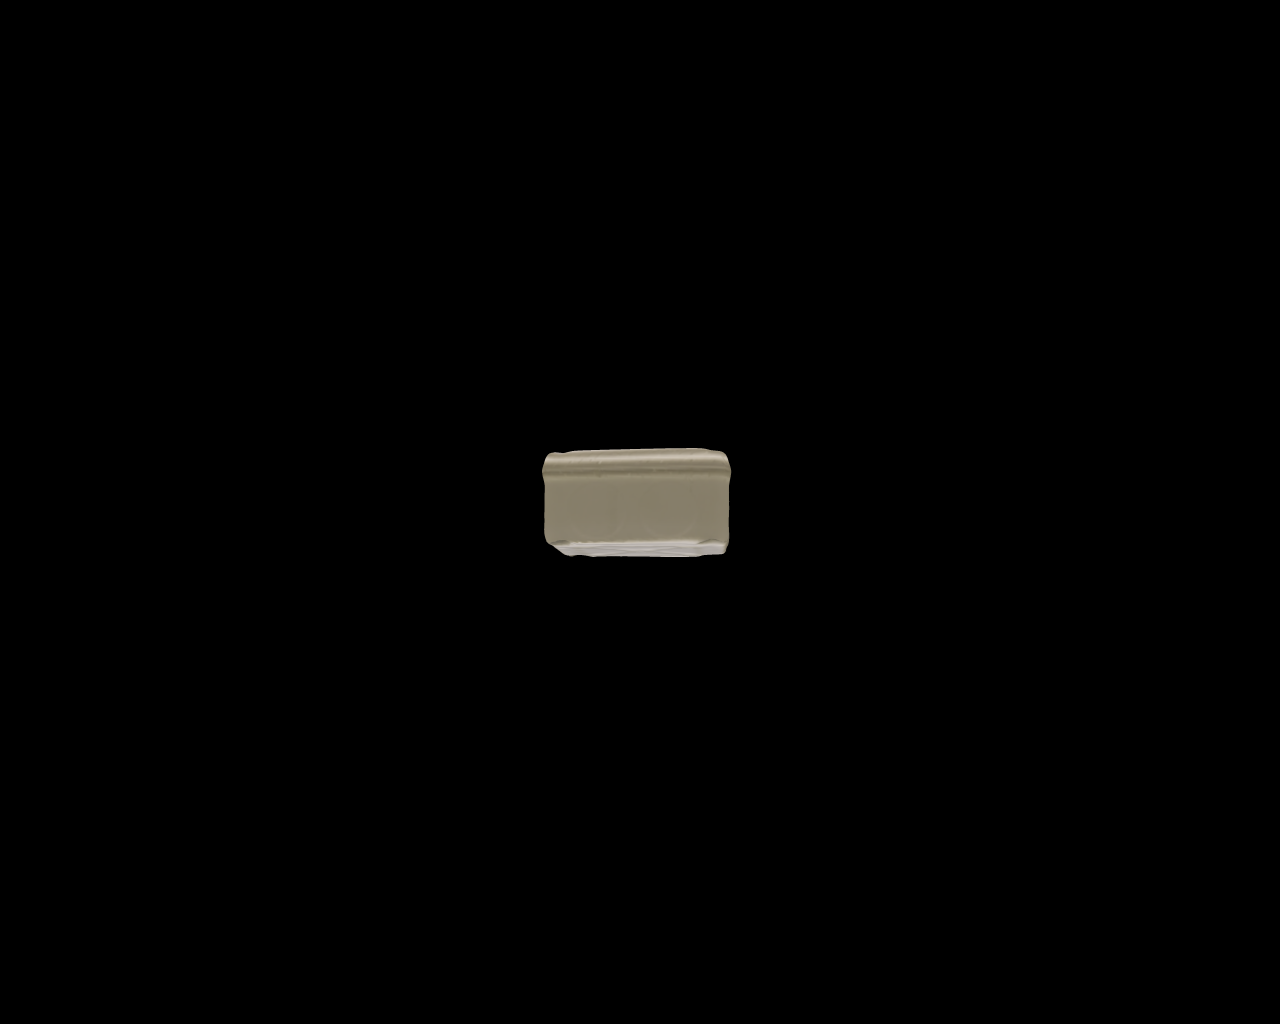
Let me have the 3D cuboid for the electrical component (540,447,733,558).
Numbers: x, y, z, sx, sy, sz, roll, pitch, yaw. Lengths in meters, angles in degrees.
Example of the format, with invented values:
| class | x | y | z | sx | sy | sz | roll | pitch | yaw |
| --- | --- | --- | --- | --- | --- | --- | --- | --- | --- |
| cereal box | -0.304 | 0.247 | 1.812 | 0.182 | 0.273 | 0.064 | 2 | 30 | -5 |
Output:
| class | x | y | z | sx | sy | sz | roll | pitch | yaw |
| --- | --- | --- | --- | --- | --- | --- | --- | --- | --- |
| electrical component | 0.001 | -0.003 | 0.650 | 0.109 | 0.056 | 0.108 | 0 | -7 | 4 |
